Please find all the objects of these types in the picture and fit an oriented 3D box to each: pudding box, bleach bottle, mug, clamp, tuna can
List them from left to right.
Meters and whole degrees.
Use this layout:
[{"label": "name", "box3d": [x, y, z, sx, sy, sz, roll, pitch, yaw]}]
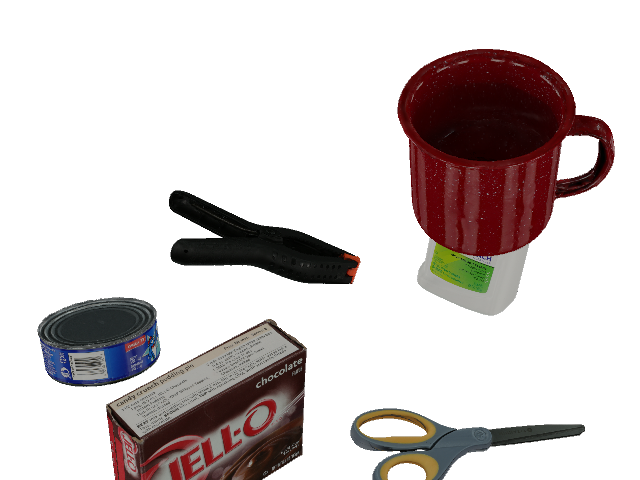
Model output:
[{"label": "tuna can", "box3d": [-0.161, 0.073, 0.780, 0.086, 0.034, 0.086, -4, 20, 1]}, {"label": "pudding box", "box3d": [-0.061, 0.106, 0.594, 0.113, 0.090, 0.039, -28, 49, -33]}, {"label": "clamp", "box3d": [-0.061, 0.009, 1.088, 0.210, 0.036, 0.164, 17, 19, -7]}, {"label": "bleach bottle", "box3d": [0.158, -0.053, 1.012, 0.103, 0.251, 0.068, 24, 39, 26]}, {"label": "mug", "box3d": [0.103, -0.046, 0.592, 0.117, 0.093, 0.081, -2, -41, 5]}]

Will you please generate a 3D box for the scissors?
[{"label": "scissors", "box3d": [0.124, 0.178, 0.879, 0.201, 0.016, 0.096, 7, 42, -1]}]
